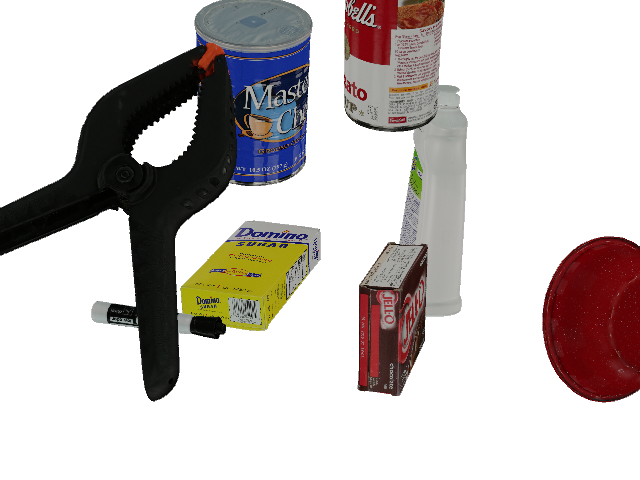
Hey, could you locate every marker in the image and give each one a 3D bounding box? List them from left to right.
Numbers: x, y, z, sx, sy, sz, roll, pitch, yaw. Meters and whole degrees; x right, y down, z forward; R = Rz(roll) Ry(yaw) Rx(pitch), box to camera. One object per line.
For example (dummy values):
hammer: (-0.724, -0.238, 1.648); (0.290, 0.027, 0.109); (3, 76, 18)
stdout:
marker: (-0.138, 0.068, 0.913); (0.121, 0.020, 0.020); (6, 2, 17)

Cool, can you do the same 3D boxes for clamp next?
clamp: (-0.103, -0.021, 0.609); (0.165, 0.210, 0.036); (32, -19, 14)

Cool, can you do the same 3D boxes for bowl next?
bowl: (0.291, 0.077, 1.012); (0.161, 0.162, 0.055); (0, 1, -27)

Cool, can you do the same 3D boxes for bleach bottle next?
bleach bottle: (0.131, -0.047, 1.202); (0.068, 0.251, 0.102); (-1, 23, -13)

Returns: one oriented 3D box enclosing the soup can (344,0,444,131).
soup can: (0.050, -0.134, 0.726); (0.068, 0.102, 0.068); (0, 35, 0)

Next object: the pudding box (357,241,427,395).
pudding box: (0.059, 0.060, 0.857); (0.039, 0.090, 0.113); (5, 19, 13)

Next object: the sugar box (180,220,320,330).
sugar box: (-0.070, 0.033, 1.137); (0.093, 0.048, 0.176); (7, 28, 17)

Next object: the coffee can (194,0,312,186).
coffee can: (-0.061, -0.135, 0.968); (0.103, 0.140, 0.103); (2, 36, -2)
